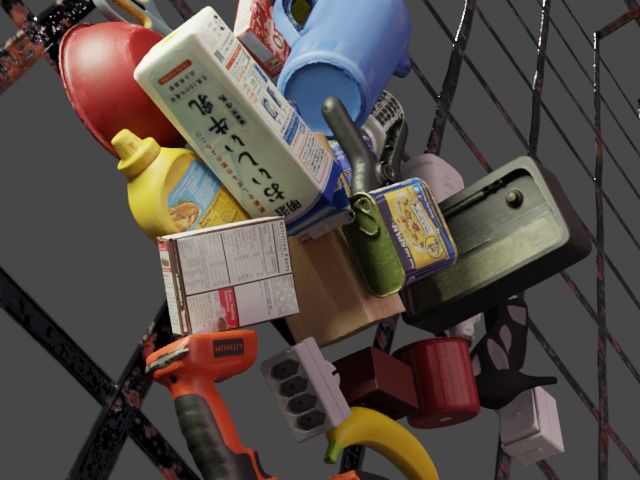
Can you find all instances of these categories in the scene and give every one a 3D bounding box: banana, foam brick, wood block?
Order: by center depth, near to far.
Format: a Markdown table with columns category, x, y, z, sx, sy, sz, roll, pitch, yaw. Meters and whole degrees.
| category | x | y | z | sx | sy | sz | roll | pitch | yaw |
| --- | --- | --- | --- | --- | --- | --- | --- | --- | --- |
| banana | 0.060 | 0.209 | 1.076 | 0.197 | 0.037 | 0.069 | 27 | 59 | -45 |
| wood block | -0.007 | 0.001 | 1.089 | 0.090 | 0.091 | 0.206 | -9 | 73 | -62 |
| foam brick | 0.057 | 0.151 | 1.101 | 0.078 | 0.053 | 0.051 | 31 | 41 | -43 |

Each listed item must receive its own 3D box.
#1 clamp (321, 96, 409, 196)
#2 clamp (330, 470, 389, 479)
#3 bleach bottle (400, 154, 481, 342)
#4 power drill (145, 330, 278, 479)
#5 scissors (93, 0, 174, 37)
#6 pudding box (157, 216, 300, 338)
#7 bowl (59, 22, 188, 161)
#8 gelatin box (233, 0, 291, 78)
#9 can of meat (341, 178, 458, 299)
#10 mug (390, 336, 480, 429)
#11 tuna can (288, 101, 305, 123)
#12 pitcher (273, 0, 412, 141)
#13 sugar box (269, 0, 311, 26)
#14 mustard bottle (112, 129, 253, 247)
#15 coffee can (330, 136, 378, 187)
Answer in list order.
| category | x | y | z | sx | sy | sz | roll | pitch | yaw |
| --- | --- | --- | --- | --- | --- | --- | --- | --- | --- |
| clamp | 0.052 | -0.071 | 1.110 | 0.120 | 0.039 | 0.171 | 16 | 55 | -32 |
| clamp | 0.077 | 0.301 | 1.017 | 0.209 | 0.036 | 0.164 | 49 | 30 | -29 |
| bleach bottle | 0.162 | 0.016 | 1.388 | 0.102 | 0.068 | 0.251 | 30 | 44 | -43 |
| power drill | -0.061 | 0.170 | 0.884 | 0.184 | 0.057 | 0.188 | 4 | 61 | -57 |
| scissors | -0.161 | -0.225 | 1.119 | 0.201 | 0.016 | 0.096 | 24 | 46 | -49 |
| pudding box | -0.078 | 0.031 | 0.925 | 0.113 | 0.039 | 0.090 | -11 | 94 | -32 |
| bowl | -0.165 | -0.145 | 0.999 | 0.162 | 0.055 | 0.162 | 40 | 34 | -35 |
| gelatin box | -0.067 | -0.250 | 1.281 | 0.073 | 0.030 | 0.089 | 43 | 34 | -33 |
| can of meat | 0.077 | -0.005 | 1.039 | 0.083 | 0.058 | 0.102 | -19 | 85 | -39 |
| mug | 0.119 | 0.159 | 1.173 | 0.117 | 0.093 | 0.081 | 1 | 65 | -24 |
| tuna can | -0.057 | -0.111 | 1.113 | 0.086 | 0.086 | 0.034 | -12 | 78 | -61 |
| pitcher | 0.018 | -0.219 | 1.259 | 0.242 | 0.149 | 0.145 | -67 | 154 | -58 |
| sugar box | -0.071 | -0.346 | 1.346 | 0.175 | 0.048 | 0.093 | 18 | 50 | -48 |
| mustard bottle | -0.117 | -0.025 | 0.964 | 0.191 | 0.058 | 0.096 | 49 | 44 | -22 |
| coffee can | 0.036 | -0.029 | 1.176 | 0.102 | 0.103 | 0.140 | -8 | 72 | -60 |
